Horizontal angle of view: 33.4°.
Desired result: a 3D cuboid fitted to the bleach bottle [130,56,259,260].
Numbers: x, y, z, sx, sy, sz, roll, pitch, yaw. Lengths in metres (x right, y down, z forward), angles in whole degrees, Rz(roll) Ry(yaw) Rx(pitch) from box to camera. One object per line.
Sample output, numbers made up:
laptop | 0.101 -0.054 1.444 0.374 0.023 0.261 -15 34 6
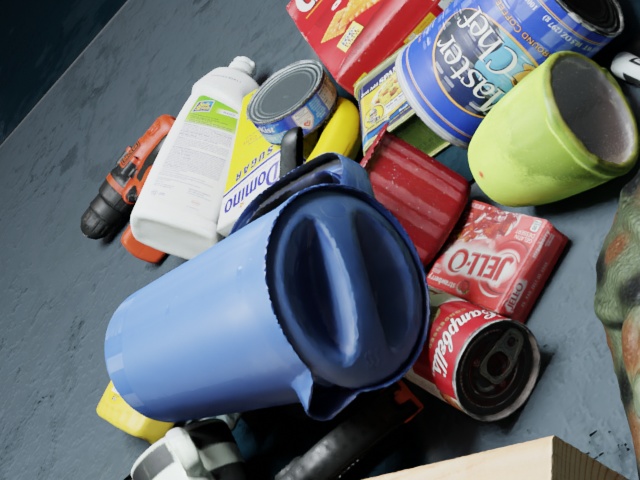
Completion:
bleach bottle | -0.113 -0.098 1.144 0.068 0.102 0.250 101 -173 -56

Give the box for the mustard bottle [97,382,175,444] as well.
mustard bottle | -0.139 0.096 1.020 0.096 0.058 0.191 11 71 57

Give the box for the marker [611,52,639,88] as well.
marker | 0.238 -0.102 0.720 0.020 0.020 0.121 -51 32 8

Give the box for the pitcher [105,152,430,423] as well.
pitcher | -0.048 0.049 0.749 0.149 0.145 0.243 -33 7 -42

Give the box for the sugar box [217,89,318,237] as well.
sugar box | -0.048 -0.086 1.075 0.094 0.048 0.176 -26 41 39

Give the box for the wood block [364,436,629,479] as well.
wood block | 0.074 0.188 0.614 0.207 0.090 0.090 -24 45 41

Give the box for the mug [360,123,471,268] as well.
mug | 0.056 -0.019 0.808 0.117 0.081 0.093 -60 2 -21

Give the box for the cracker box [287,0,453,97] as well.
cracker box | 0.062 -0.236 1.035 0.164 0.072 0.214 -47 32 14

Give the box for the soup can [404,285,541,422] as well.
soup can | 0.089 0.073 0.719 0.068 0.068 0.102 -59 31 -5

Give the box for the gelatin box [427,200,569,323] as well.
gelatin box | 0.124 0.015 0.759 0.073 0.030 0.089 -60 31 -4

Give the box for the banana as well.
banana | -0.006 -0.066 0.985 0.070 0.037 0.197 -4 46 41

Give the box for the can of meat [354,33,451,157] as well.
can of meat | 0.080 -0.115 0.914 0.102 0.057 0.084 -35 39 31

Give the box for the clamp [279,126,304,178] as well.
clamp | -0.006 0.001 0.915 0.172 0.120 0.039 -65 -12 23

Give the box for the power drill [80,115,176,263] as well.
power drill | -0.209 -0.047 1.247 0.184 0.057 0.188 -51 32 8

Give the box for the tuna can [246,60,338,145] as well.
tuna can | -0.026 -0.130 1.013 0.086 0.033 0.086 -25 36 19

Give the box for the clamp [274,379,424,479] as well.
clamp | -0.018 0.174 0.735 0.210 0.164 0.036 -43 77 9

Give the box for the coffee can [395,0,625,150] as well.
coffee can | 0.140 -0.148 0.800 0.141 0.102 0.103 -42 33 37
